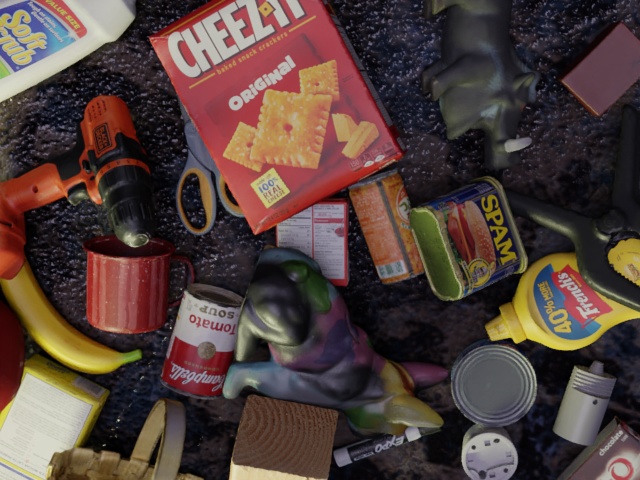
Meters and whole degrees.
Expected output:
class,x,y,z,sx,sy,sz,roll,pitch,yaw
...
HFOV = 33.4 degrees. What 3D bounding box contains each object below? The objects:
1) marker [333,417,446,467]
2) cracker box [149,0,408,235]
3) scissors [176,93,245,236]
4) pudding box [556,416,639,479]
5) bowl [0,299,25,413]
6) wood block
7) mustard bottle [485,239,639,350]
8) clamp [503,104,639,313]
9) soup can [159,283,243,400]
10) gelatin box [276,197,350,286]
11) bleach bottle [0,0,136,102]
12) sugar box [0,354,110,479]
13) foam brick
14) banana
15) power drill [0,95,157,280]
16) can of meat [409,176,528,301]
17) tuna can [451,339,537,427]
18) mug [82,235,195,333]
class,x,y,z,sx,sy,sz,roll,pitch,yaw
marker,0.073,0.208,1.111,0.121,0.020,0.020,-21,96,8
cracker box,-0.038,-0.137,1.014,0.164,0.072,0.213,-27,95,11
scissors,-0.108,-0.104,1.085,0.096,0.016,0.202,2,99,4
pudding box,0.300,0.250,1.084,0.090,0.039,0.113,39,100,0
bowl,-0.345,0.121,1.095,0.055,0.162,0.162,7,101,-35
wood block,-0.043,0.261,1.049,0.091,0.090,0.206,10,128,1
mustard bottle,0.254,0.054,1.050,0.192,0.058,0.096,-24,84,9
clamp,0.265,-0.011,1.013,0.165,0.036,0.210,-25,65,13
soup can,-0.118,0.103,1.090,0.068,0.068,0.102,17,99,3
gelatin box,-0.007,0.001,1.083,0.073,0.030,0.089,0,99,7
bleach bottle,-0.286,-0.214,1.064,0.251,0.068,0.102,-27,97,6
sugar box,-0.303,0.221,1.137,0.093,0.048,0.176,27,104,1
foam brick,0.273,-0.163,1.021,0.053,0.051,0.078,45,100,-3
banana,-0.278,0.079,1.119,0.198,0.037,0.069,41,89,-2
power drill,-0.250,-0.036,1.048,0.188,0.057,0.184,-28,52,10
can of meat,0.142,0.000,1.036,0.083,0.058,0.102,-23,96,-26
tuna can,0.176,0.144,1.084,0.086,0.033,0.086,1,99,5
mug,-0.183,0.044,1.085,0.117,0.093,0.081,-4,106,-31
